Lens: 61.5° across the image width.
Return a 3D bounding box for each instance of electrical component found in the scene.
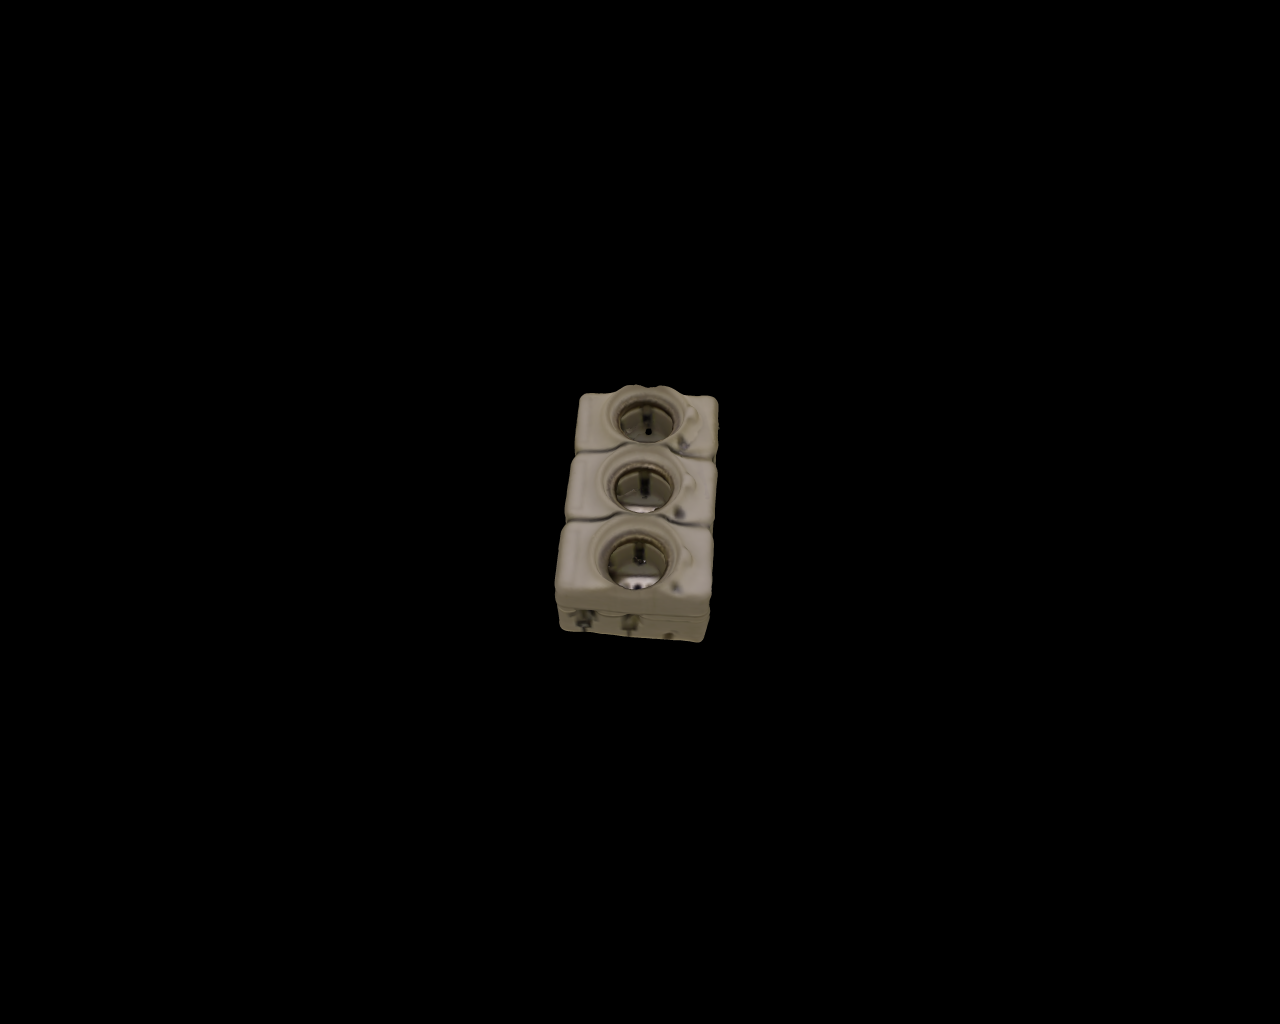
[{"bbox_3d":[0.001,-0.003,0.650,0.089,0.150,0.061,3,-36,2],"label":"electrical component"}]
